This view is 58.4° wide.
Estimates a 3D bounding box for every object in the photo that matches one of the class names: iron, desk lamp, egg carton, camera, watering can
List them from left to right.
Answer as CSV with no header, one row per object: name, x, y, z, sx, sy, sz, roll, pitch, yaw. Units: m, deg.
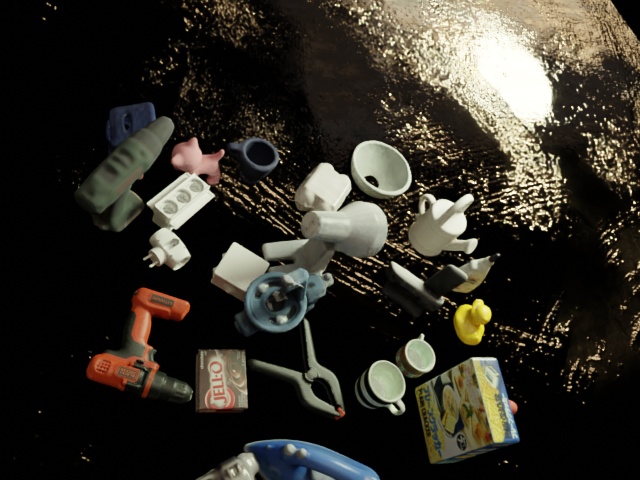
camera,-0.146,0.438,0.937,0.143,0.100,0.136,-21,72,-34
iron,-0.002,0.405,1.002,0.258,0.141,0.119,28,53,-9
egg carton,0.007,-0.115,1.365,0.107,0.069,0.150,34,52,-3
desk lamp,0.011,0.004,1.204,0.204,0.213,0.118,-6,64,-29
watering can,0.310,-0.042,1.391,0.173,0.193,0.101,37,52,-1

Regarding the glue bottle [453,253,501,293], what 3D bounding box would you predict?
glue bottle,0.371,0.074,1.364,0.078,0.173,0.037,8,58,-21

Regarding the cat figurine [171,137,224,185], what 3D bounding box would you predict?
cat figurine,-0.268,-0.174,1.236,0.128,0.117,0.067,-8,65,-29

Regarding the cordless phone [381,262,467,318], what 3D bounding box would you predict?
cordless phone,0.235,0.083,1.284,0.147,0.184,0.094,33,52,-5

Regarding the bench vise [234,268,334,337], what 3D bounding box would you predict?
bench vise,-0.058,0.092,1.114,0.121,0.219,0.208,43,52,4

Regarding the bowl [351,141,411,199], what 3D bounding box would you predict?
bowl,0.144,-0.166,1.459,0.168,0.074,0.167,12,57,-19

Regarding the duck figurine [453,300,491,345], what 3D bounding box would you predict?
duck figurine,0.367,0.190,1.347,0.078,0.086,0.104,16,55,-16

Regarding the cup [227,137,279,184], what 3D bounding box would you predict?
cup,-0.162,-0.175,1.302,0.118,0.094,0.091,16,56,-17

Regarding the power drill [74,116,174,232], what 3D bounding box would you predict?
power drill,-0.372,-0.114,1.092,0.075,0.208,0.230,35,52,-2

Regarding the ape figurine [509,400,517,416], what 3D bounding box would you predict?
ape figurine,0.392,0.370,1.246,0.076,0.092,0.078,33,52,-4

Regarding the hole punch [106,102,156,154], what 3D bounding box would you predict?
hole punch,-0.403,-0.236,1.224,0.101,0.091,0.108,1,61,-25
